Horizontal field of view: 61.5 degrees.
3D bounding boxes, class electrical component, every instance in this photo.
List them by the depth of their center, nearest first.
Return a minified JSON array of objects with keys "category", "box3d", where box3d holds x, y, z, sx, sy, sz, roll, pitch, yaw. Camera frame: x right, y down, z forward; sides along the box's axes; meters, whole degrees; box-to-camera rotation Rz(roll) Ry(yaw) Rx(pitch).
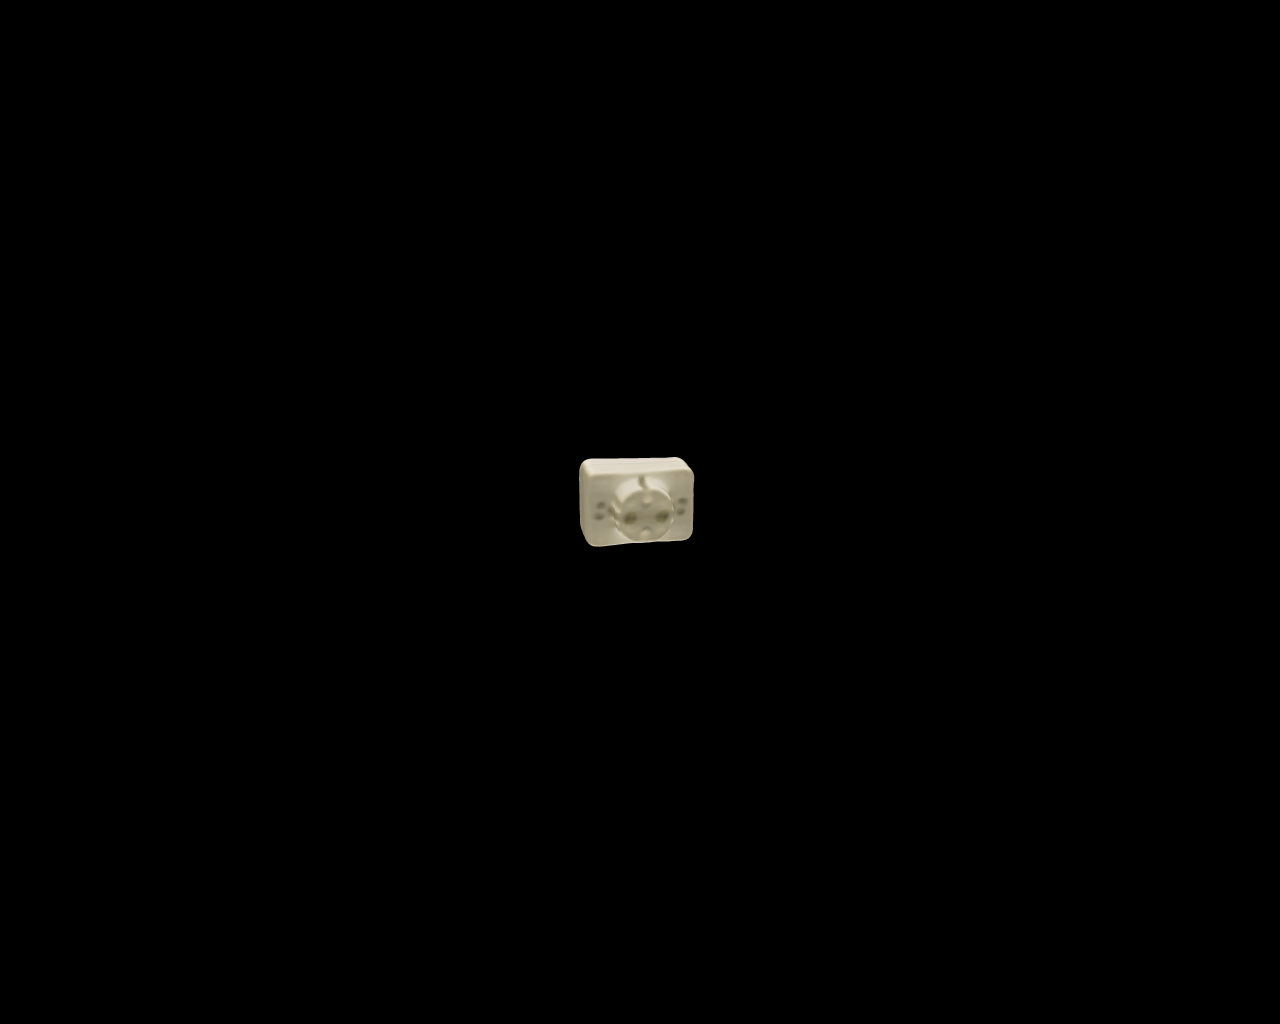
[{"category":"electrical component","box3d":[0.001,-0.003,0.650,0.066,0.047,0.077,-3,16,-9]}]
